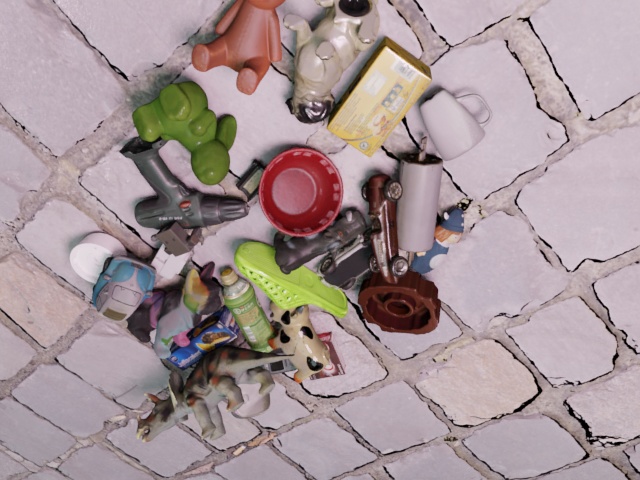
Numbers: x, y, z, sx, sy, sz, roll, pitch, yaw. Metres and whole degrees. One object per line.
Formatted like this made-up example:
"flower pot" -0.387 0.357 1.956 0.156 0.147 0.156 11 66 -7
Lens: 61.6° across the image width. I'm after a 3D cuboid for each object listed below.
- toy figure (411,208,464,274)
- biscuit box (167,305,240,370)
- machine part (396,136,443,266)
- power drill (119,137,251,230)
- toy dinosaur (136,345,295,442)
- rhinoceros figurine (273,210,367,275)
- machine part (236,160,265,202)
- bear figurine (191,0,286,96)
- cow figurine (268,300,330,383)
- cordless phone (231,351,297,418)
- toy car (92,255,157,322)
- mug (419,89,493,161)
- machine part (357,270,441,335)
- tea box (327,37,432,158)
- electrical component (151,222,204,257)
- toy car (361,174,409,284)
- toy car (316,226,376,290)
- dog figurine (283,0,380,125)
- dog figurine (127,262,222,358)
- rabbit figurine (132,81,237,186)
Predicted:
"toy figure" 0.236 0.003 1.048 0.058 0.064 0.154 42 126 10
"biscuit box" -0.274 0.233 1.264 0.203 0.063 0.059 -36 113 26
"machine part" 0.177 -0.067 0.979 0.079 0.079 0.243 3 113 5
"power drill" -0.269 -0.111 1.029 0.232 0.086 0.207 -10 129 17
"toy dinosaur" -0.233 0.314 1.203 0.405 0.131 0.192 -43 69 12
"rhinoceros figurine" -0.002 -0.003 1.039 0.190 0.112 0.073 -26 114 0
"machine part" -0.090 -0.089 1.040 0.139 0.039 0.084 35 113 -14
"bear figurine" -0.101 -0.342 0.816 0.120 0.132 0.195 29 129 1
"cow figurine" -0.046 0.204 1.183 0.127 0.085 0.195 -31 96 24
"cordless phone" -0.128 0.336 1.275 0.184 0.088 0.146 -14 78 14
"toy car" -0.414 0.113 1.106 0.109 0.103 0.161 29 122 -28
"mug" 0.224 -0.203 0.898 0.109 0.081 0.107 -33 104 29
"machine part" 0.166 0.129 1.120 0.179 0.056 0.179 11 140 9
"tea box" 0.097 -0.235 0.897 0.098 0.068 0.169 33 123 -14
"electrical component" -0.276 -0.001 1.056 0.102 0.045 0.078 -24 115 42
"toy car" 0.114 -0.019 0.978 0.053 0.089 0.202 -9 99 -30
"toy car" 0.079 0.035 1.091 0.202 0.056 0.073 -37 119 28
"dog figurine" 0.022 -0.289 0.873 0.172 0.121 0.190 -27 160 -13
"dog figurine" -0.312 0.131 1.172 0.192 0.108 0.219 35 109 18
"rabbit figurine" -0.215 -0.173 0.928 0.121 0.159 0.170 -25 99 24
